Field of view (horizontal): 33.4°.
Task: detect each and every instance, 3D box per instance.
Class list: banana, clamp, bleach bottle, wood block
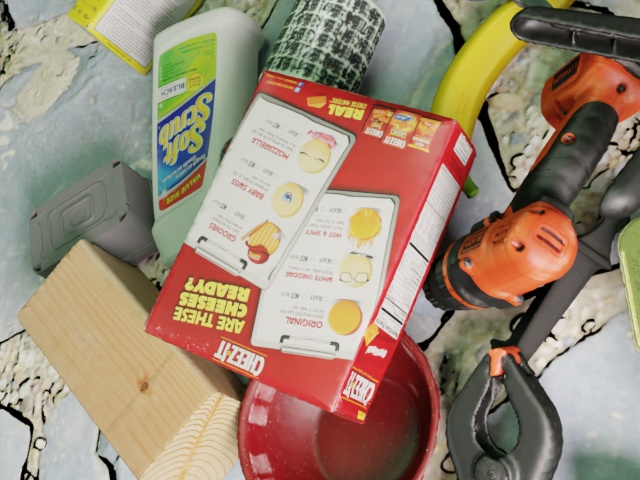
[{"bbox_3d":[0.134,-0.128,0.833,0.070,0.037,0.198,26,85,17],"label":"banana"},{"bbox_3d":[0.111,0.158,0.704,0.120,0.039,0.171,-9,80,24],"label":"clamp"},{"bbox_3d":[0.235,-0.098,0.644,0.210,0.036,0.164,-12,59,5],"label":"clamp"},{"bbox_3d":[-0.099,-0.073,0.930,0.103,0.068,0.251,-14,65,27],"label":"bleach bottle"},{"bbox_3d":[-0.146,0.102,0.866,0.091,0.090,0.206,-49,54,2],"label":"wood block"}]

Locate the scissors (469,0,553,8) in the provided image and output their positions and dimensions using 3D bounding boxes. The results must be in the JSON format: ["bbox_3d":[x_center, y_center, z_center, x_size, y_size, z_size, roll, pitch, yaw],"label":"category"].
[{"bbox_3d":[0.167,-0.199,0.807,0.096,0.016,0.202,-39,30,-4],"label":"scissors"}]

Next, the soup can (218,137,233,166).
[{"bbox_3d":[-0.023,-0.057,0.874,0.102,0.068,0.068,-5,67,28],"label":"soup can"}]

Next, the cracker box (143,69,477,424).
[{"bbox_3d":[-0.005,0.001,0.760,0.164,0.072,0.213,19,81,29],"label":"cracker box"}]

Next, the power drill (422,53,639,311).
[{"bbox_3d":[0.148,-0.035,0.734,0.187,0.057,0.185,-59,8,-17],"label":"power drill"}]

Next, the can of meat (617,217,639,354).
[{"bbox_3d":[0.227,0.041,0.673,0.058,0.083,0.102,-15,62,24],"label":"can of meat"}]

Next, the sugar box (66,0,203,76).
[{"bbox_3d":[-0.151,-0.254,1.019,0.048,0.093,0.176,37,90,36],"label":"sugar box"}]

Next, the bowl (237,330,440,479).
[{"bbox_3d":[0.021,0.136,0.772,0.162,0.055,0.162,-12,64,26],"label":"bowl"}]
